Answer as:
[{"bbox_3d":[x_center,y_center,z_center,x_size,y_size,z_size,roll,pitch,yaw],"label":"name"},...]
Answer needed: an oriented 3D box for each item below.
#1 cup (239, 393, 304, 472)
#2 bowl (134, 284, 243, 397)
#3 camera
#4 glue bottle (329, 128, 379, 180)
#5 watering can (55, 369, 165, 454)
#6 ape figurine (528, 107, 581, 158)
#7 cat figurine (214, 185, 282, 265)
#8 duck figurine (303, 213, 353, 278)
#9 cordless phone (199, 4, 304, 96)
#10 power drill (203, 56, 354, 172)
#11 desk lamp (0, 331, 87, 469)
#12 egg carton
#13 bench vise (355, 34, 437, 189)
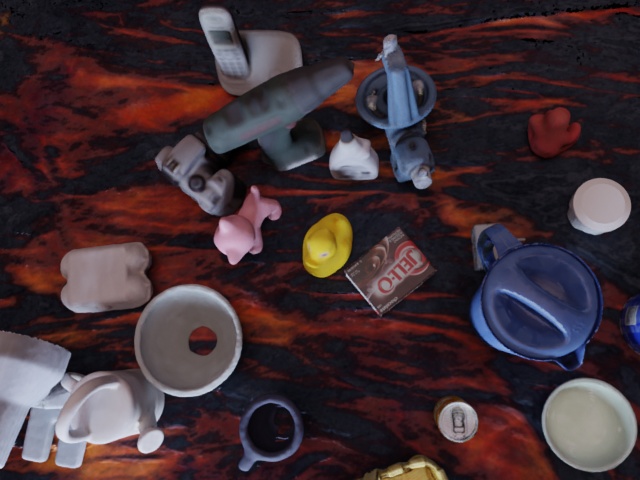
[{"bbox_3d":[-0.069,0.279,0.832,0.091,0.095,0.118,34,85,12],"label":"cup"},{"bbox_3d":[-0.193,0.154,0.881,0.167,0.075,0.167,-1,79,7],"label":"bowl"},{"bbox_3d":[-0.175,-0.129,0.920,0.143,0.101,0.137,39,86,12],"label":"camera"},{"bbox_3d":[0.047,-0.130,0.855,0.078,0.173,0.037,1,79,8],"label":"glue bottle"},{"bbox_3d":[-0.298,0.239,0.817,0.172,0.194,0.101,6,80,8],"label":"watering can"},{"bbox_3d":[0.354,-0.170,0.866,0.077,0.092,0.076,35,85,12],"label":"ape figurine"},{"bbox_3d":[-0.119,-0.025,0.884,0.067,0.118,0.128,23,83,11],"label":"cat figurine"},{"bbox_3d":[0.008,0.003,0.879,0.077,0.086,0.105,27,84,12],"label":"duck figurine"},{"bbox_3d":[-0.106,-0.303,0.902,0.147,0.185,0.094,-1,79,7],"label":"cordless phone"},{"bbox_3d":[-0.050,-0.180,0.859,0.229,0.208,0.075,-22,77,3],"label":"power drill"},{"bbox_3d":[-0.415,0.235,0.822,0.117,0.214,0.203,6,80,9],"label":"desk lamp"},{"bbox_3d":[-0.342,0.062,0.920,0.150,0.069,0.107,-8,78,6],"label":"egg carton"},{"bbox_3d":[0.131,-0.189,0.832,0.121,0.220,0.207,-34,77,0],"label":"bench vise"}]
